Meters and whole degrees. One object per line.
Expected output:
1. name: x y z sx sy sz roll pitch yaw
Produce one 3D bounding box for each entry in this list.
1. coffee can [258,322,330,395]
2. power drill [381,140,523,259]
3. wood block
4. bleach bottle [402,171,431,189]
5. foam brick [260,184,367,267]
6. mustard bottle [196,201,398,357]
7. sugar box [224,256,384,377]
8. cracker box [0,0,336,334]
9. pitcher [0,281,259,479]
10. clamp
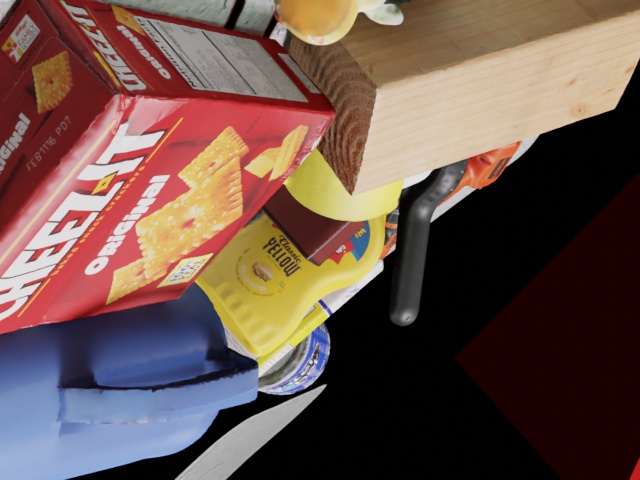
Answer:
1. coffee can: -0.050 0.096 1.030 0.103 0.103 0.140 -41 167 0
2. power drill: 0.119 -0.065 1.093 0.187 0.057 0.185 -32 167 -25
3. wood block: 0.092 -0.114 0.656 0.205 0.091 0.090 -19 146 -23
4. bleach bottle: 0.107 -0.146 0.790 0.102 0.068 0.251 -25 157 -52
5. foam brick: -0.011 -0.026 0.805 0.051 0.078 0.053 -43 168 2
6. mustard bottle: -0.006 0.001 0.863 0.191 0.096 0.058 -38 167 -15
7. sugar box: -0.039 0.045 0.918 0.176 0.093 0.048 -40 168 -5
8. cracker box: -0.102 -0.032 0.547 0.164 0.072 0.213 -47 165 21
9. pitcher: -0.157 0.082 0.617 0.149 0.145 0.242 -43 164 20
10. clamp: 0.076 -0.053 0.942 0.036 0.165 0.210 7 116 -30
